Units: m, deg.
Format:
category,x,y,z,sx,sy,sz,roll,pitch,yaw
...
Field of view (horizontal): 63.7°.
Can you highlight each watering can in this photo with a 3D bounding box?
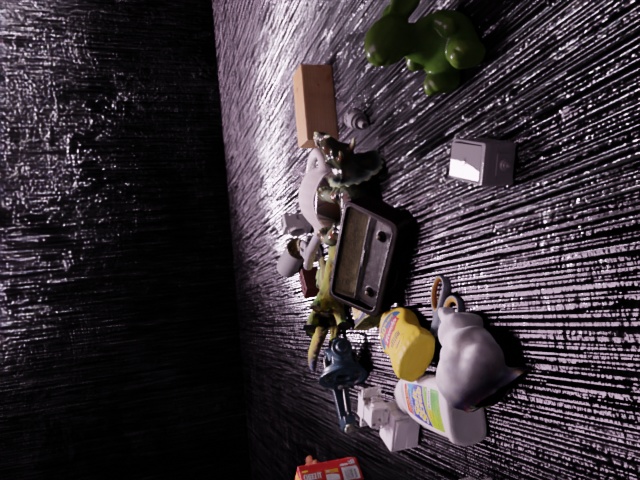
category,x,y,z,sx,sy,sz,roll,pitch,yaw
watering can,0.004,-0.069,1.361,0.226,0.104,0.345,-154,63,-68

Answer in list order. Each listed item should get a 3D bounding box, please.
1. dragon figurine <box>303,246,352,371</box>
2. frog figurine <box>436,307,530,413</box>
category,x,y,z,sx,sy,sz,roll,pitch,yaw
dragon figurine,0.014,0.166,1.433,0.400,0.122,0.249,110,168,-45
frog figurine,0.213,0.167,0.775,0.162,0.123,0.134,58,167,35
